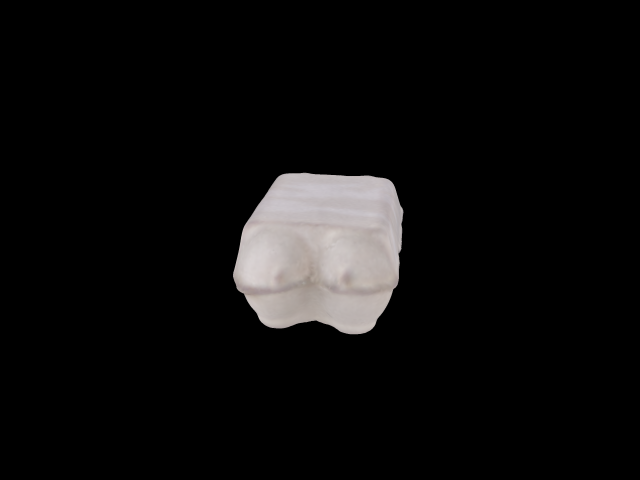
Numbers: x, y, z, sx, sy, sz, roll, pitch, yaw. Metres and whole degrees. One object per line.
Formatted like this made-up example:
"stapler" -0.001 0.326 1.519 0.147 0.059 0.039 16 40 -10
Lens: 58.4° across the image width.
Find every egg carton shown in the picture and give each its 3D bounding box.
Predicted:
"egg carton" 0.004 0.001 0.400 0.107 0.069 0.150 3 26 7
